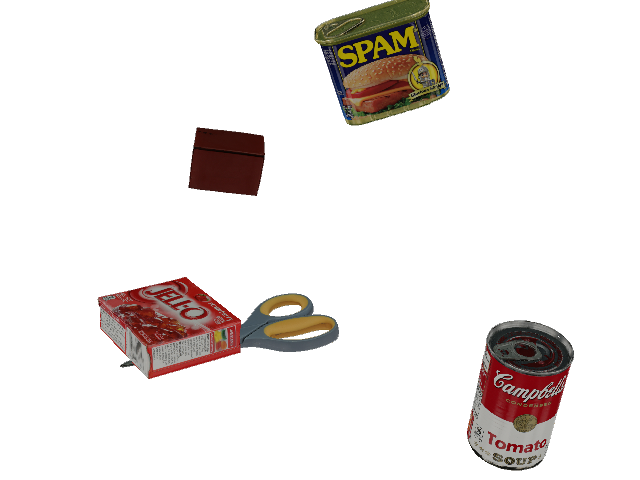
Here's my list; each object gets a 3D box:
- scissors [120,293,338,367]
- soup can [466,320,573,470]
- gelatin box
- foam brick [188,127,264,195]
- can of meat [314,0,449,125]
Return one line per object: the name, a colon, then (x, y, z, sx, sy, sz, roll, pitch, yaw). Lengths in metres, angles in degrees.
scissors: (-0.084, 0.084, 1.005, 0.201, 0.016, 0.096, -4, 28, -4)
soup can: (0.158, 0.124, 0.856, 0.068, 0.102, 0.068, 5, 31, -3)
gelatin box: (-0.109, 0.060, 0.766, 0.073, 0.030, 0.089, -13, 27, -30)
foam brick: (-0.102, -0.087, 1.170, 0.078, 0.051, 0.053, 7, 30, -5)
can of meat: (0.055, -0.156, 0.927, 0.102, 0.084, 0.057, -15, 28, 9)
